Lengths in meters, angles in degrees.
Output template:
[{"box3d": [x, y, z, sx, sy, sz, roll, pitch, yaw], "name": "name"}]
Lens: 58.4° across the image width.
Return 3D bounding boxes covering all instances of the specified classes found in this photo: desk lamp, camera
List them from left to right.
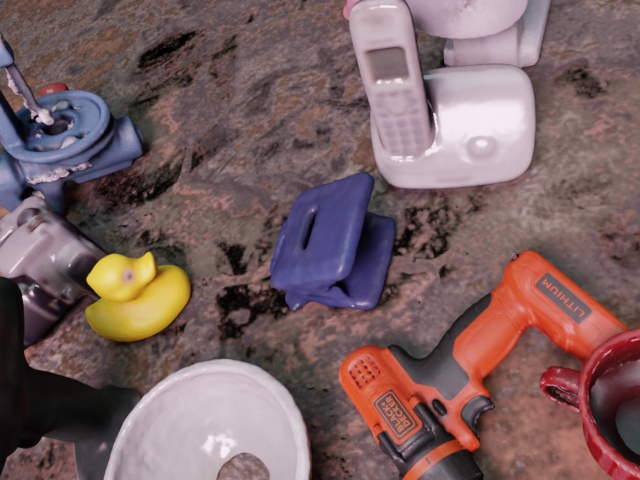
[{"box3d": [-0.304, 0.036, 0.602, 0.142, 0.101, 0.137, 30, 75, 33], "name": "camera"}, {"box3d": [0.146, -0.252, 0.531, 0.117, 0.214, 0.203, 8, 63, 26], "name": "desk lamp"}]

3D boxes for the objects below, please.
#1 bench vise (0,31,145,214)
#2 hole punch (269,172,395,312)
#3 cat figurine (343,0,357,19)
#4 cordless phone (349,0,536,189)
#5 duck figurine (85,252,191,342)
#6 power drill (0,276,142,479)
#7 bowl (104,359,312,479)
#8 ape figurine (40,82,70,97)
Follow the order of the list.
[{"box3d": [-0.329, -0.114, 0.630, 0.207, 0.220, 0.121, -46, 55, -9], "name": "bench vise"}, {"box3d": [0.005, 0.002, 0.506, 0.100, 0.091, 0.109, 3, 61, 23], "name": "hole punch"}, {"box3d": [0.045, -0.304, 0.663, 0.067, 0.118, 0.127, -23, 54, 7], "name": "cat figurine"}, {"box3d": [0.104, -0.128, 0.488, 0.147, 0.185, 0.094, -4, 59, 20], "name": "cordless phone"}, {"box3d": [-0.190, 0.049, 0.558, 0.104, 0.086, 0.077, -29, 54, 3], "name": "duck figurine"}, {"box3d": [-0.217, 0.141, 0.435, 0.075, 0.209, 0.229, -31, 54, 1], "name": "power drill"}, {"box3d": [-0.074, 0.182, 0.437, 0.167, 0.075, 0.167, -10, 57, 16], "name": "bowl"}, {"box3d": [-0.317, -0.164, 0.735, 0.076, 0.092, 0.077, -36, 54, -2], "name": "ape figurine"}]
